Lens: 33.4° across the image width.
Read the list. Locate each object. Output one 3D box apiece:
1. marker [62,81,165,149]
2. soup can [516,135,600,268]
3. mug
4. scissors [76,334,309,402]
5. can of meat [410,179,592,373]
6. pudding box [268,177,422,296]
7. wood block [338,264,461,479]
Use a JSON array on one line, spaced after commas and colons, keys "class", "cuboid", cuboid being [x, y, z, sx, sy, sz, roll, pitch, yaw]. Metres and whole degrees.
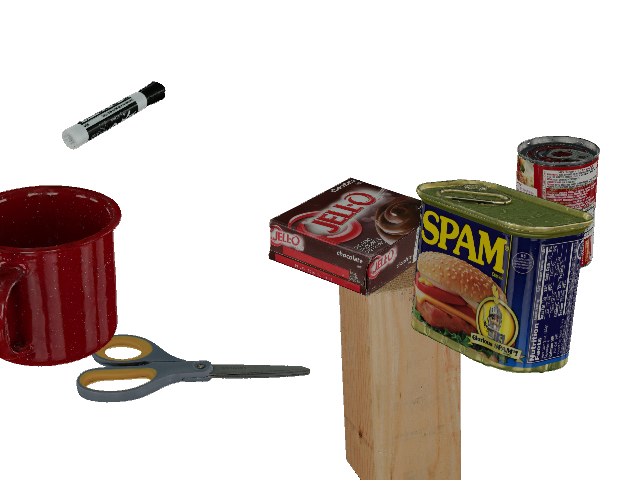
[{"class": "marker", "cuboid": [-0.187, -0.117, 0.982, 0.020, 0.020, 0.120, 0, 29, 42]}, {"class": "soup can", "cuboid": [0.202, -0.031, 0.916, 0.068, 0.102, 0.068, -3, 24, 1]}, {"class": "mug", "cuboid": [-0.166, 0.027, 0.629, 0.093, 0.081, 0.117, 5, 26, 6]}, {"class": "scissors", "cuboid": [-0.119, 0.107, 0.959, 0.201, 0.016, 0.096, -7, 31, -18]}, {"class": "can of meat", "cuboid": [0.096, 0.018, 0.593, 0.057, 0.084, 0.102, -8, 19, -33]}, {"class": "pudding box", "cuboid": [0.028, -0.006, 0.808, 0.090, 0.039, 0.113, 21, 29, 29]}, {"class": "wood block", "cuboid": [0.075, 0.126, 1.007, 0.090, 0.206, 0.091, -8, 18, -16]}]
